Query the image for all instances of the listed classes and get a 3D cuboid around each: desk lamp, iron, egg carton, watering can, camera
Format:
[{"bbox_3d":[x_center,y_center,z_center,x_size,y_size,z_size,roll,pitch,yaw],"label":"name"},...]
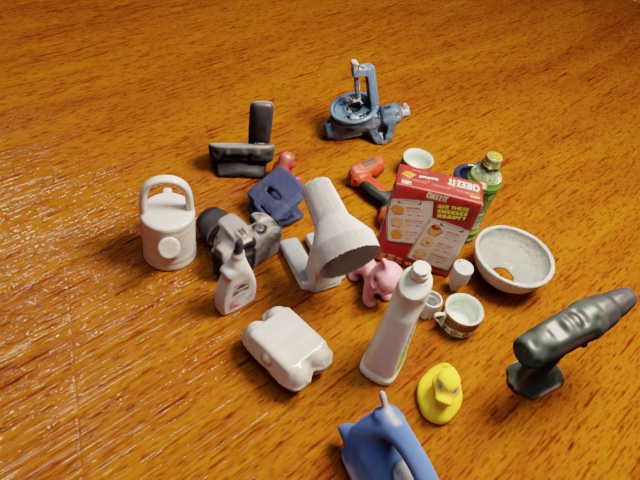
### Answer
[{"bbox_3d":[0.010,0.004,1.053,0.118,0.213,0.202,-15,52,-23],"label":"desk lamp"},{"bbox_3d":[0.131,0.343,0.812,0.119,0.141,0.257,-17,53,-25],"label":"iron"},{"bbox_3d":[-0.057,0.183,0.972,0.150,0.069,0.107,39,52,23],"label":"egg carton"},{"bbox_3d":[-0.275,-0.035,1.046,0.101,0.194,0.172,-22,55,-28],"label":"watering can"},{"bbox_3d":[-0.166,-0.017,1.115,0.143,0.101,0.136,-29,59,-32],"label":"camera"}]

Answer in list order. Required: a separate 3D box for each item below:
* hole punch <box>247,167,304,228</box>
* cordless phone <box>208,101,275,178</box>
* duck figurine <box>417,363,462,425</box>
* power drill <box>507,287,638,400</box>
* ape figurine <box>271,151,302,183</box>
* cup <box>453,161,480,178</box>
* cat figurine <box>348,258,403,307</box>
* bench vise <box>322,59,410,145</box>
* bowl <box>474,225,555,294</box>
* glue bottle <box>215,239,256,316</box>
[{"bbox_3d":[-0.091,-0.085,1.200,0.101,0.091,0.108,-29,58,-32],"label":"hole punch"},{"bbox_3d":[-0.170,-0.233,1.256,0.148,0.185,0.094,-4,48,-14],"label":"cordless phone"},{"bbox_3d":[0.208,0.244,0.957,0.077,0.086,0.104,18,47,6],"label":"duck figurine"},{"bbox_3d":[0.410,0.178,0.974,0.230,0.208,0.075,-18,53,-25],"label":"power drill"},{"bbox_3d":[-0.075,-0.155,1.267,0.076,0.092,0.077,-11,51,-20],"label":"ape figurine"},{"bbox_3d":[0.344,-0.122,1.317,0.091,0.095,0.118,24,48,12],"label":"cup"},{"bbox_3d":[0.112,0.063,1.085,0.067,0.118,0.127,-16,52,-24],"label":"cat figurine"},{"bbox_3d":[0.117,-0.343,1.392,0.208,0.220,0.121,-16,52,-24],"label":"bench vise"},{"bbox_3d":[0.388,0.053,1.178,0.167,0.075,0.167,6,47,-6],"label":"bowl"},{"bbox_3d":[-0.145,0.059,0.999,0.078,0.173,0.037,-31,60,-33],"label":"glue bottle"}]
